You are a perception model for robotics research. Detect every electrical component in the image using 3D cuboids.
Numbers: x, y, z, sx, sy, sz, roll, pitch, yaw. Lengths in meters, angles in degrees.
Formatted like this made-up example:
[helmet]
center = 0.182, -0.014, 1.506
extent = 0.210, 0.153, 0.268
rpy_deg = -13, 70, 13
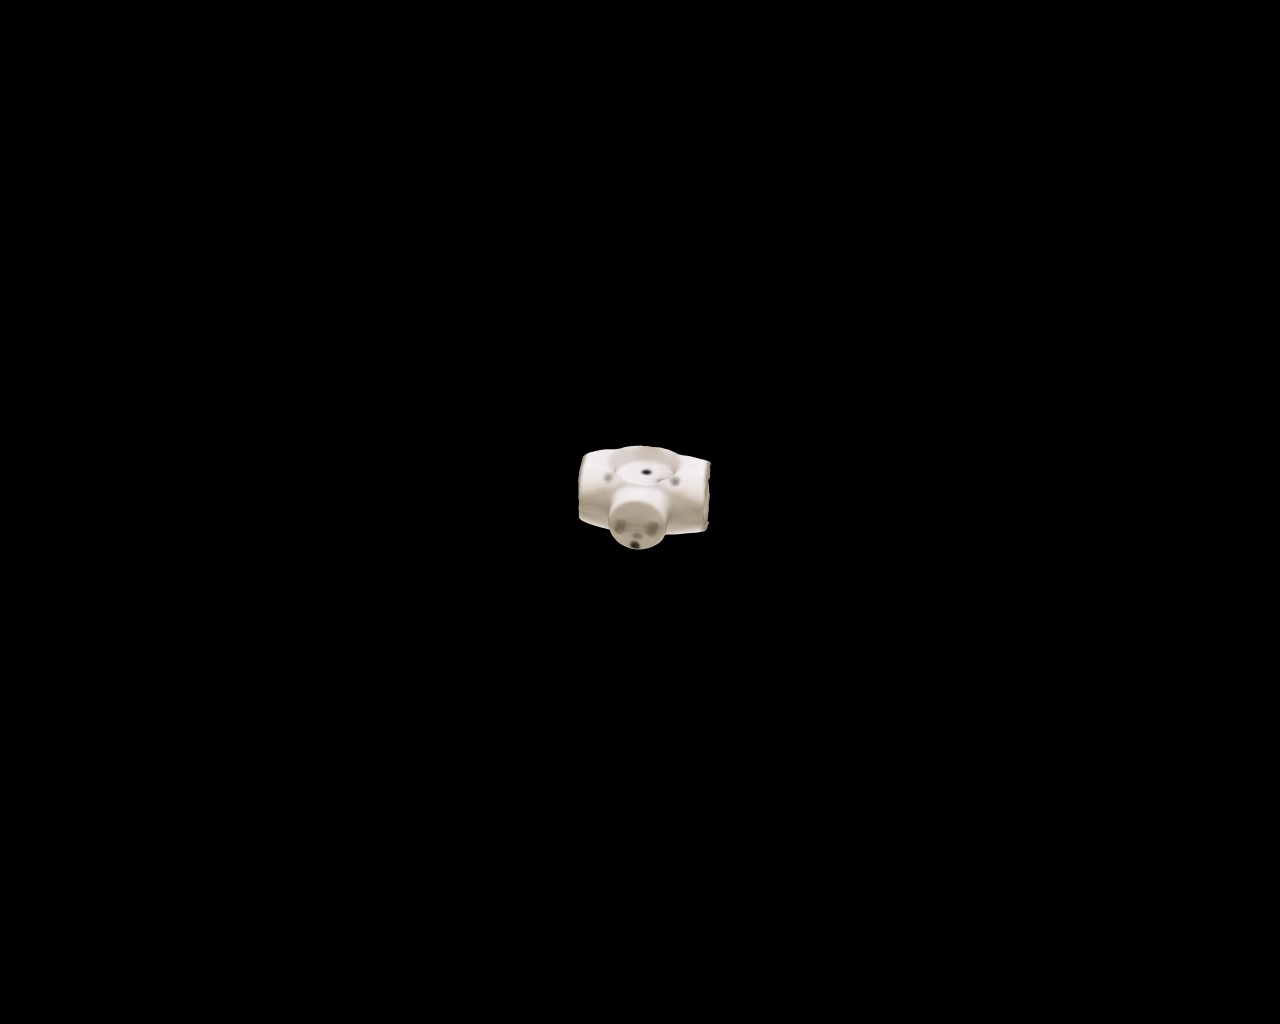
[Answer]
[electrical component]
center = 0.001, -0.003, 0.650
extent = 0.077, 0.044, 0.079
rpy_deg = 5, 36, 7
